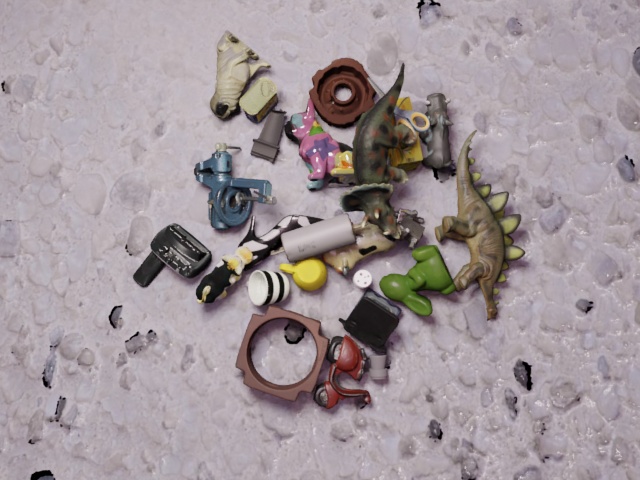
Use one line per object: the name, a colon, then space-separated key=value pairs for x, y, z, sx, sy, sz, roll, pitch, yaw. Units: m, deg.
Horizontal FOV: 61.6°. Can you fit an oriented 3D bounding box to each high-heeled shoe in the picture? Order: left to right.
high-heeled shoe: x=-0.083 y=0.011 z=1.346 sx=0.249 sy=0.086 sz=0.145 roll=3 pitch=85 yaw=5

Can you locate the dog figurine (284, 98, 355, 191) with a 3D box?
dog figurine: x=0.011 y=-0.247 z=1.366 sx=0.192 sy=0.108 sz=0.219 roll=-8 pitch=80 yaw=0

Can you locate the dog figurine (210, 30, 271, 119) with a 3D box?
dog figurine: x=-0.247 y=-0.429 z=1.403 sx=0.190 sy=0.121 sz=0.172 roll=-49 pitch=51 yaw=11

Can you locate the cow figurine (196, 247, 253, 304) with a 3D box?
cow figurine: x=-0.237 y=0.084 z=1.304 sx=0.068 sy=0.098 sz=0.167 roll=43 pitch=108 yaw=4

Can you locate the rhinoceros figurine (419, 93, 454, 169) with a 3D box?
rhinoceros figurine: x=0.296 y=-0.274 z=1.365 sx=0.073 sy=0.112 sz=0.190 roll=-3 pitch=90 yaw=2

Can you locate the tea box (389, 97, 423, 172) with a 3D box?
tea box: x=0.206 y=-0.265 z=1.371 sx=0.068 sy=0.098 sz=0.169 roll=-9 pitch=81 yaw=-2

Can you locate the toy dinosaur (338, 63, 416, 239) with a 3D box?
toy dinosaur: x=0.129 y=-0.208 z=1.236 sx=0.131 sy=0.192 sz=0.404 roll=5 pitch=100 yaw=29

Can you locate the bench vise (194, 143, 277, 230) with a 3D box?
bench vise: x=-0.202 y=-0.129 z=1.322 sx=0.241 sy=0.128 sz=0.223 roll=8 pitch=90 yaw=35

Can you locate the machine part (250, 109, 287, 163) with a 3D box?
machine part: x=-0.129 y=-0.277 z=1.399 sx=0.084 sy=0.039 sz=0.138 roll=22 pitch=89 yaw=14

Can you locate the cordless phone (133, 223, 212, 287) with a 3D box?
cordless phone: x=-0.378 y=0.064 z=1.350 sx=0.146 sy=0.089 sz=0.184 roll=40 pitch=96 yaw=5

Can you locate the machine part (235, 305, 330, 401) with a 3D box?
machine part: x=-0.090 y=0.272 z=1.307 sx=0.201 sy=0.087 sz=0.201 roll=18 pitch=82 yaw=2

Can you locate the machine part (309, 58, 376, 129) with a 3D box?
machine part: x=0.059 y=-0.381 z=1.408 sx=0.179 sy=0.056 sz=0.179 roll=0 pitch=84 yaw=1

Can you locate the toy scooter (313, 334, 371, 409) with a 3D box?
toy scooter: x=0.070 y=0.328 z=1.304 sx=0.135 sy=0.075 sz=0.183 roll=17 pitch=86 yaw=3

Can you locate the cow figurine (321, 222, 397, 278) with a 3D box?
cow figurine: x=0.098 y=0.016 z=1.343 sx=0.195 sy=0.085 sz=0.127 roll=-16 pitch=77 yaw=-3

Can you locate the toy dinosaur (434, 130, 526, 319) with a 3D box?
toy dinosaur: x=0.392 y=-0.033 z=1.340 sx=0.199 sy=0.105 sz=0.471 roll=-15 pitch=92 yaw=-9

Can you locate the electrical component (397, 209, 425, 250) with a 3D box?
electrical component: x=0.219 y=-0.030 z=1.320 sx=0.078 sy=0.045 sz=0.102 roll=32 pitch=46 yaw=10

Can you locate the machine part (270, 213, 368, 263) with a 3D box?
machine part: x=-0.003 y=-0.004 z=1.279 sx=0.243 sy=0.079 sz=0.079 roll=-17 pitch=83 yaw=3

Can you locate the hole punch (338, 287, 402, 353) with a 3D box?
hole punch: x=0.131 y=0.192 z=1.325 sx=0.142 sy=0.092 sz=0.115 roll=33 pitch=113 yaw=2

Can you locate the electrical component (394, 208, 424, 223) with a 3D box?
electrical component: x=0.217 y=-0.045 z=1.378 sx=0.094 sy=0.021 sz=0.063 roll=16 pitch=83 yaw=2

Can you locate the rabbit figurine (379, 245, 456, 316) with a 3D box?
rabbit figurine: x=0.237 y=0.105 z=1.330 sx=0.170 sy=0.121 sz=0.159 roll=-25 pitch=90 yaw=15
